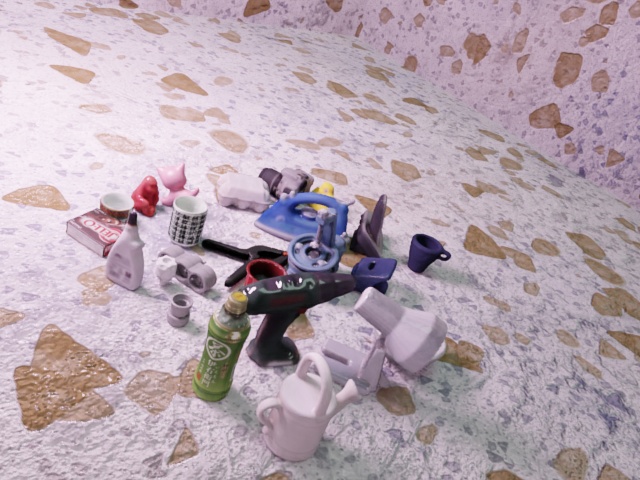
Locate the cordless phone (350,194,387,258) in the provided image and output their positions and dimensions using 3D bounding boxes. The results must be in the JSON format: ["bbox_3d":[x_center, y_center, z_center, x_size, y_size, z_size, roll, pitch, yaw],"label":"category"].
[{"bbox_3d":[0.157,-0.055,1.571,0.094,0.185,0.147,18,31,-4],"label":"cordless phone"}]

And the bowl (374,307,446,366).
[{"bbox_3d":[0.186,0.226,1.261,0.167,0.075,0.167,15,32,-9],"label":"bowl"}]

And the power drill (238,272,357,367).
[{"bbox_3d":[-0.058,0.147,1.108,0.230,0.208,0.075,2,36,-28],"label":"power drill"}]

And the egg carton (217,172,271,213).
[{"bbox_3d":[-0.210,-0.132,1.580,0.151,0.069,0.107,9,33,-19],"label":"egg carton"}]

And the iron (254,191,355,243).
[{"bbox_3d":[-0.035,-0.071,1.522,0.259,0.141,0.118,11,33,-17],"label":"iron"}]

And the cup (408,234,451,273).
[{"bbox_3d":[0.293,0.048,1.580,0.117,0.095,0.092,23,31,4],"label":"cup"}]

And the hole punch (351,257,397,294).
[{"bbox_3d":[0.131,0.084,1.431,0.101,0.091,0.109,25,31,6],"label":"hole punch"}]

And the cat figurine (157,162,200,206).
[{"bbox_3d":[-0.356,-0.137,1.454,0.127,0.118,0.067,32,33,17],"label":"cat figurine"}]

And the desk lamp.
[{"bbox_3d":[0.118,0.202,1.123,0.203,0.213,0.118,23,31,4],"label":"desk lamp"}]

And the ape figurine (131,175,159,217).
[{"bbox_3d":[-0.423,-0.115,1.406,0.076,0.092,0.078,32,33,18],"label":"ape figurine"}]

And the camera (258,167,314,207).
[{"bbox_3d":[-0.103,-0.172,1.676,0.136,0.101,0.143,28,32,11],"label":"camera"}]

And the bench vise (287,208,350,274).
[{"bbox_3d":[0.002,0.000,1.360,0.121,0.220,0.208,26,31,8],"label":"bench vise"}]

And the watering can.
[{"bbox_3d":[-0.017,0.268,0.959,0.173,0.194,0.100,-16,47,-45],"label":"watering can"}]

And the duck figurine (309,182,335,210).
[{"bbox_3d":[0.012,-0.133,1.700,0.078,0.086,0.104,1,37,-30],"label":"duck figurine"}]

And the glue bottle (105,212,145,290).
[{"bbox_3d":[-0.383,0.017,1.148,0.078,0.173,0.037,27,32,9],"label":"glue bottle"}]
